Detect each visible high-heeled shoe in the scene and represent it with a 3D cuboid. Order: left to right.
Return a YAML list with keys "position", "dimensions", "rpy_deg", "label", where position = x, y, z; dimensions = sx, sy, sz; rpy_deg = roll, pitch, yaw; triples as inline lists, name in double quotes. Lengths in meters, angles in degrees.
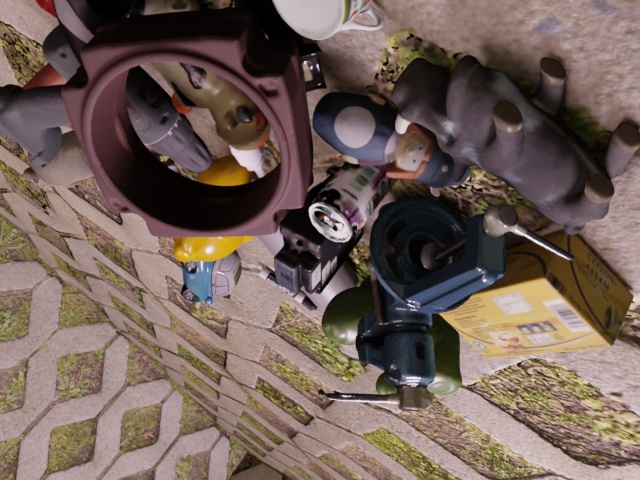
- position: [-0.150, -0.239, 0.458]
  dimensions: [0.145, 0.086, 0.248]
  rpy_deg: [29, 128, 17]
  label: "high-heeled shoe"

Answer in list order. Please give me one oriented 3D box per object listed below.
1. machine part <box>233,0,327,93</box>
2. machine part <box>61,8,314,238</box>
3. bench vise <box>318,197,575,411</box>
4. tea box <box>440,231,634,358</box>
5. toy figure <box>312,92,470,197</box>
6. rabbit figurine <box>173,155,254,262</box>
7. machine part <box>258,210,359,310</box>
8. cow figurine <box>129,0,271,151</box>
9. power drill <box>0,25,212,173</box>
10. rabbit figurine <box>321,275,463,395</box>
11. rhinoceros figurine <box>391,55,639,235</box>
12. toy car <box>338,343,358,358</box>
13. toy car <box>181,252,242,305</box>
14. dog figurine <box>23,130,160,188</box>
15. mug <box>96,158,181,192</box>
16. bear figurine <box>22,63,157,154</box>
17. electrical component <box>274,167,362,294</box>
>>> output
- position: [-0.046, -0.193, 0.491]
  dimensions: [0.084, 0.039, 0.138]
  rpy_deg: [-10, 125, 24]
  label: "machine part"
- position: [-0.113, -0.098, 0.498]
  dimensions: [0.201, 0.087, 0.201]
  rpy_deg: [0, 128, 9]
  label: "machine part"
- position: [0.103, 0.044, 0.506]
  dimensions: [0.129, 0.223, 0.240]
  rpy_deg: [19, 154, -13]
  label: "bench vise"
- position: [0.208, 0.063, 0.551]
  dimensions: [0.098, 0.068, 0.169]
  rpy_deg: [45, 153, -9]
  label: "tea box"
- position: [0.065, -0.090, 0.502]
  dimensions: [0.155, 0.058, 0.064]
  rpy_deg: [29, 133, 22]
  label: "toy figure"
- position: [-0.158, -0.051, 0.765]
  dimensions: [0.122, 0.162, 0.173]
  rpy_deg: [48, 136, 9]
  label: "rabbit figurine"
- position: [-0.022, 0.015, 0.749]
  dimensions: [0.079, 0.079, 0.243]
  rpy_deg: [-4, 132, 53]
  label: "machine part"
- position: [-0.119, -0.180, 0.573]
  dimensions: [0.127, 0.085, 0.194]
  rpy_deg: [4, 136, 56]
  label: "cow figurine"
- position: [-0.270, -0.141, 0.647]
  dimensions: [0.207, 0.086, 0.231]
  rpy_deg: [-2, 149, 23]
  label: "power drill"
- position: [0.088, 0.102, 0.665]
  dimensions: [0.170, 0.159, 0.121]
  rpy_deg: [27, 154, -19]
  label: "rabbit figurine"
- position: [0.145, -0.082, 0.418]
  dimensions: [0.190, 0.073, 0.112]
  rpy_deg: [35, 163, 4]
  label: "rhinoceros figurine"
- position: [0.096, 0.163, 0.850]
  dimensions: [0.202, 0.056, 0.073]
  rpy_deg: [7, 138, 46]
  label: "toy car"
- position: [-0.199, 0.052, 1.009]
  dimensions: [0.103, 0.109, 0.161]
  rpy_deg: [15, 139, -1]
  label: "toy car"
- position: [-0.366, -0.128, 0.859]
  dimensions: [0.191, 0.172, 0.121]
  rpy_deg: [26, 161, 37]
  label: "dog figurine"
- position: [-0.265, -0.092, 0.786]
  dimensions: [0.107, 0.109, 0.080]
  rpy_deg: [12, 168, 11]
  label: "mug"
- position: [-0.295, -0.171, 0.755]
  dimensions: [0.196, 0.132, 0.120]
  rpy_deg: [43, -175, 0]
  label: "bear figurine"
- position: [-0.001, -0.002, 0.637]
  dimensions: [0.058, 0.134, 0.114]
  rpy_deg: [28, 149, 20]
  label: "electrical component"
